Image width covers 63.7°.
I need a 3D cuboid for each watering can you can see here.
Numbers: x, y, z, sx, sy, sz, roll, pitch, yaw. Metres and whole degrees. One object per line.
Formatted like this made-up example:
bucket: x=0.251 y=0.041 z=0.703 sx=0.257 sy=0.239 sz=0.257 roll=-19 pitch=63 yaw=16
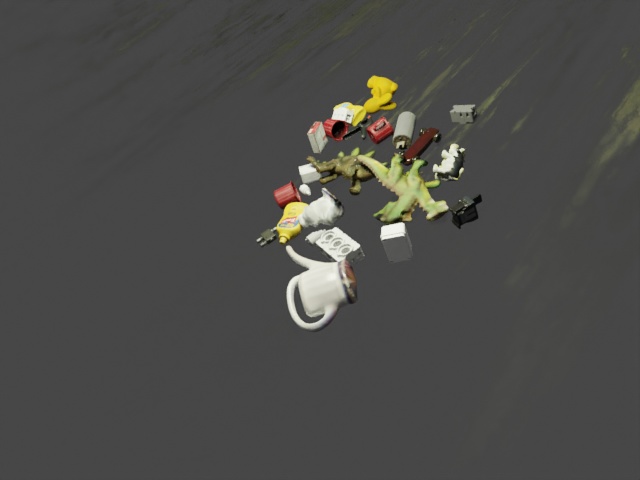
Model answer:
watering can: x=-0.003 y=0.121 z=1.601 sx=0.224 sy=0.356 sz=0.102 roll=-19 pitch=138 yaw=8

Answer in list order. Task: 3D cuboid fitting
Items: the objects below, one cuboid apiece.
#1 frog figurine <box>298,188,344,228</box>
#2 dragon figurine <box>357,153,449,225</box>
frog figurine: x=0.006 y=-0.094 z=1.865 sx=0.159 sy=0.139 sz=0.121 roll=-50 pitch=143 yaw=5
dragon figurine: x=0.263 y=-0.165 z=1.782 sx=0.246 sy=0.412 sz=0.120 roll=-59 pitch=146 yaw=-22
